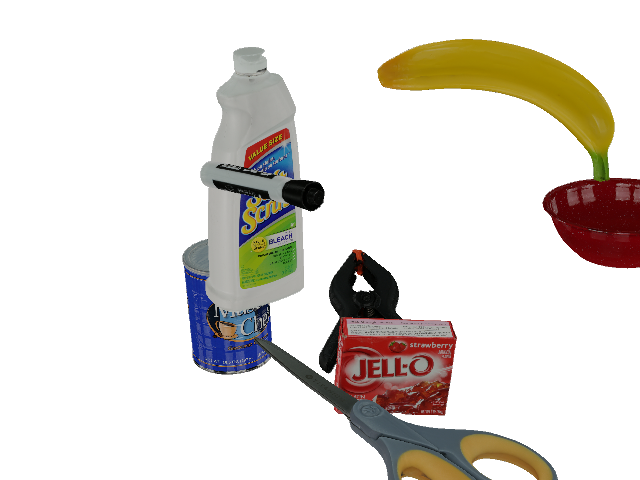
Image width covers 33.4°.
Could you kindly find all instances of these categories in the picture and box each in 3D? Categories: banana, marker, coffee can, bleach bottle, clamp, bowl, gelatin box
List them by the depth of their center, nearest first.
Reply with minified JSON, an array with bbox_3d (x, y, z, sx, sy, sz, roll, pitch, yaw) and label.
[{"bbox_3d":[-0.039,-0.037,0.704,0.020,0.020,0.121,0,10,-40],"label":"marker"},{"bbox_3d":[0.143,-0.112,0.796,0.197,0.069,0.037,23,-2,-6],"label":"banana"},{"bbox_3d":[0.056,0.099,0.828,0.089,0.073,0.030,2,28,-5],"label":"gelatin box"},{"bbox_3d":[-0.069,-0.060,1.038,0.102,0.251,0.068,-16,29,-26],"label":"bleach bottle"},{"bbox_3d":[0.313,-0.014,1.111,0.162,0.055,0.162,-3,23,1],"label":"bowl"},{"bbox_3d":[0.062,0.080,1.195,0.120,0.171,0.039,6,-43,-2],"label":"clamp"},{"bbox_3d":[-0.113,0.079,1.315,0.103,0.140,0.103,-2,25,1],"label":"coffee can"}]

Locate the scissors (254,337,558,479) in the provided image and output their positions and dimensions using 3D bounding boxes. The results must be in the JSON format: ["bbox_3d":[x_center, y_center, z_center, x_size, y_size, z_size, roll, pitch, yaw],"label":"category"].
[{"bbox_3d":[0.046,0.096,0.570,0.096,0.016,0.202,-6,29,-26],"label":"scissors"}]
